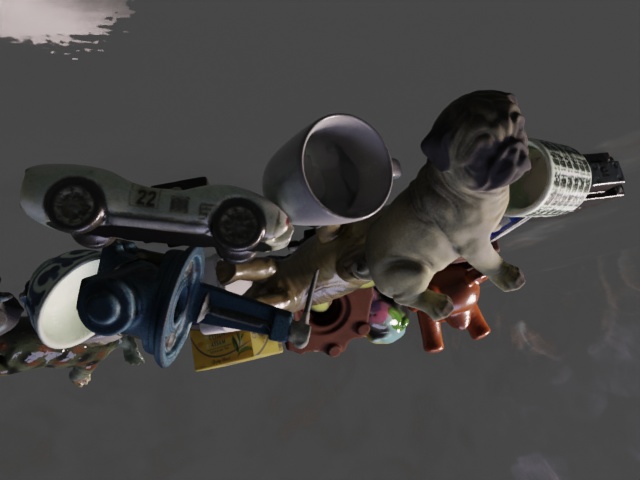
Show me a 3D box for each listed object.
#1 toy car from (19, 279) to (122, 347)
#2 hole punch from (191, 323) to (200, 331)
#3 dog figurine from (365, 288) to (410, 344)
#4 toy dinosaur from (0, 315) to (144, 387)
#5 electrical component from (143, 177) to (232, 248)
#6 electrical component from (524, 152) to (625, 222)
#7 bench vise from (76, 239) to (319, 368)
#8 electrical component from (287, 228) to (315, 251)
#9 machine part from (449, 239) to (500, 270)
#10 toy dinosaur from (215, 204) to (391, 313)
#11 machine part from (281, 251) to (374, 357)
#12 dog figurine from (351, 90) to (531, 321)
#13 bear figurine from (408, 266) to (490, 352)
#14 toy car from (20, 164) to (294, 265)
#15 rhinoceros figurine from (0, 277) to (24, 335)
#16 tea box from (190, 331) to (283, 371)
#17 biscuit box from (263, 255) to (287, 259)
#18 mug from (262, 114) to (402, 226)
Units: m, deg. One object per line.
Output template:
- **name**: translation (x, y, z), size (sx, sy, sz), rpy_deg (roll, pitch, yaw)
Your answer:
- **toy car**: translation (-0.304, 0.090, 0.714), size (0.162, 0.103, 0.109), rpy_deg (-12, 167, -10)
- **hole punch**: translation (-0.225, 0.084, 0.849), size (0.116, 0.092, 0.142), rpy_deg (16, 177, 14)
- **dog figurine**: translation (0.052, 0.116, 0.967), size (0.192, 0.108, 0.219), rpy_deg (24, -179, 26)
- **toy dinosaur**: translation (-0.466, 0.176, 0.942), size (0.192, 0.131, 0.404), rpy_deg (-33, 155, 28)
- **electrical component**: translation (-0.125, -0.027, 0.498), size (0.102, 0.045, 0.078), rpy_deg (-15, 140, 1)
- **electrical component**: translation (0.323, -0.067, 0.708), size (0.115, 0.058, 0.134), rpy_deg (-10, 169, -21)
- **bench vise**: translation (-0.127, 0.065, 0.557), size (0.241, 0.128, 0.223), rpy_deg (14, 174, 1)
- **electrical component**: translation (-0.002, -0.002, 0.772), size (0.094, 0.021, 0.063), rpy_deg (-11, 168, -3)
- **machine part**: translation (0.177, 0.016, 0.881), size (0.201, 0.087, 0.201), rpy_deg (-12, 167, 1)
- **toy dinosaur**: translation (0.040, 0.012, 0.678), size (0.472, 0.105, 0.198), rpy_deg (-24, 166, 16)
- **machine part**: translation (0.000, 0.099, 0.840), size (0.179, 0.179, 0.056), rpy_deg (-11, -158, -5)
- **dog figurine**: translation (0.093, -0.033, 0.473), size (0.172, 0.121, 0.190), rpy_deg (-23, 136, 4)
- **bear figurine**: translation (0.205, 0.105, 0.823), size (0.120, 0.132, 0.196), rpy_deg (-18, 174, 1)
- **toy car**: translation (-0.121, -0.019, 0.416), size (0.202, 0.056, 0.073), rpy_deg (6, 168, -7)
- **rhinoceros figurine**: translation (-0.425, 0.087, 0.647), size (0.112, 0.073, 0.190), rpy_deg (-8, 168, -10)
- **tea box**: translation (-0.147, 0.161, 0.913), size (0.068, 0.098, 0.170), rpy_deg (2, 159, -46)
- **biscuit box**: translation (-0.135, 0.081, 0.934), size (0.203, 0.059, 0.062), rpy_deg (-20, 166, 33)
- **mug**: translation (0.005, -0.051, 0.443), size (0.109, 0.080, 0.107), rpy_deg (-15, -178, -33)
